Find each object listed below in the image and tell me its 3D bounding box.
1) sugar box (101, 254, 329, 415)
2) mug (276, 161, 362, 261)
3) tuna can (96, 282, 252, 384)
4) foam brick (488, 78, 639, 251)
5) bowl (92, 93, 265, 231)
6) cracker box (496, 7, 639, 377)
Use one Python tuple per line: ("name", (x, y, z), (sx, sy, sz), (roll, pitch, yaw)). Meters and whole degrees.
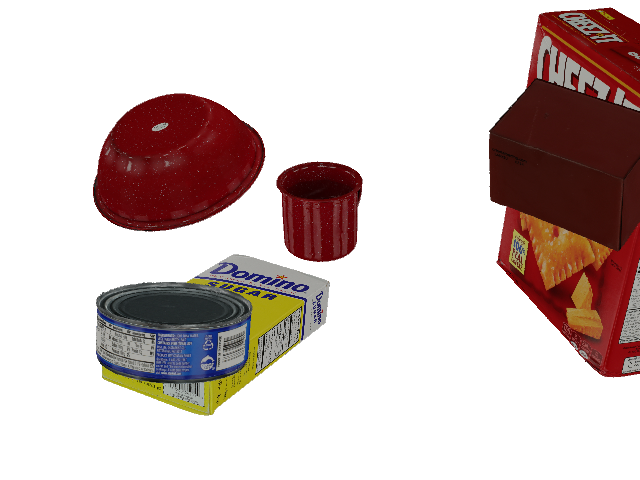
("sugar box", (-0.073, 0.064, 0.802), (0.093, 0.048, 0.176), (16, 27, 23))
("mug", (0.007, -0.035, 1.178), (0.093, 0.081, 0.117), (19, 37, 31))
("tuna can", (-0.081, 0.050, 0.592), (0.086, 0.034, 0.086), (4, 12, -1))
("foam brick", (0.134, -0.041, 0.558), (0.078, 0.053, 0.051), (26, 56, 30))
("bowl", (-0.133, -0.081, 0.945), (0.162, 0.055, 0.162), (-9, 42, 8))
("cracker box", (0.202, -0.036, 0.758), (0.072, 0.214, 0.164), (-8, 33, -17))
